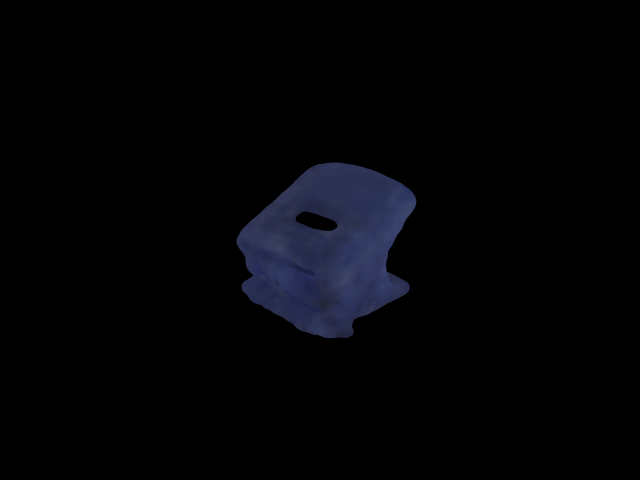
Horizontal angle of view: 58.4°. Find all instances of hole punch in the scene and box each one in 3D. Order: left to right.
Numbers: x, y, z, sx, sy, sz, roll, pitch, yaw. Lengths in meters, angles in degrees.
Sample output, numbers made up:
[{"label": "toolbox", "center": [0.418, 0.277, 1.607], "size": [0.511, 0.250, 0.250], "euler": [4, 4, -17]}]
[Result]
[{"label": "hole punch", "center": [0.004, 0.001, 0.400], "size": [0.108, 0.091, 0.101], "euler": [22, 31, 40]}]
